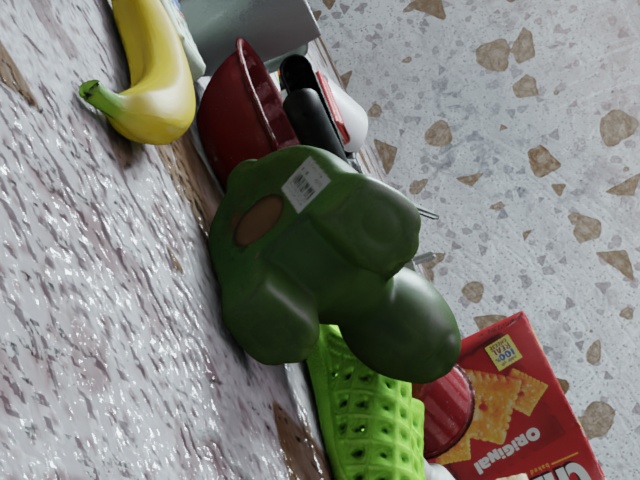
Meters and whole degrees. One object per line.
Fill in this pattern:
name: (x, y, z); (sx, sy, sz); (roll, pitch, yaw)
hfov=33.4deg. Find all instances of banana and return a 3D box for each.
banana: (-0.098, -0.101, 0.610); (0.069, 0.037, 0.198); (61, 8, -30)

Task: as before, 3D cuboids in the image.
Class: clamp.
clamp: (0.010, -0.055, 0.779); (0.120, 0.039, 0.171); (-92, 162, -58)

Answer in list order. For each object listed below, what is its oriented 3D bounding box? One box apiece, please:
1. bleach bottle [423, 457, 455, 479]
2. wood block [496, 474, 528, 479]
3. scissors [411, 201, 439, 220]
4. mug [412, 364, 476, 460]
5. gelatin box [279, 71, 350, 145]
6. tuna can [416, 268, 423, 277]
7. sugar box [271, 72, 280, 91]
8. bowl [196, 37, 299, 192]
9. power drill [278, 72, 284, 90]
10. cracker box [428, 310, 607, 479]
bleach bottle: (0.124, 0.261, 0.876); (0.250, 0.068, 0.103); (56, -7, -25)
wood block: (0.127, 0.268, 0.700); (0.206, 0.090, 0.091); (-105, -177, -53)
scissors: (0.033, -0.049, 1.074); (0.201, 0.016, 0.096); (30, 34, -9)
mug: (0.065, 0.111, 0.861); (0.081, 0.093, 0.117); (48, 19, -49)
gelatin box: (-0.025, -0.094, 0.902); (0.030, 0.089, 0.073); (56, 11, -43)
tuna can: (0.062, 0.059, 1.027); (0.086, 0.086, 0.033); (63, 9, -12)
sugar box: (-0.077, -0.184, 1.021); (0.176, 0.048, 0.093); (-95, 159, -60)
bowl: (-0.046, -0.065, 0.787); (0.162, 0.055, 0.162); (63, 7, -15)
power drill: (-0.017, -0.132, 1.214); (0.187, 0.057, 0.184); (57, 10, -46)
cracker box: (0.182, 0.203, 1.091); (0.214, 0.164, 0.072); (67, 10, 19)
